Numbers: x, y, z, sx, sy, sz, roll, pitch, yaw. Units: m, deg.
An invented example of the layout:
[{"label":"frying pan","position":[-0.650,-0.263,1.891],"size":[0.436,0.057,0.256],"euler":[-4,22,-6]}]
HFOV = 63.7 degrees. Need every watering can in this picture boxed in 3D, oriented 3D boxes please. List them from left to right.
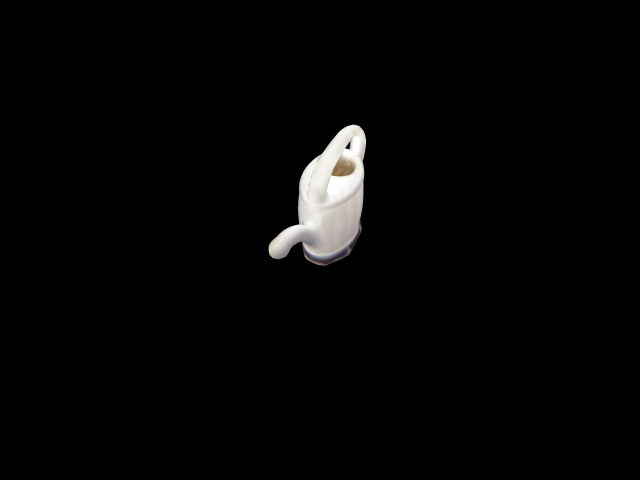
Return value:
[{"label":"watering can","position":[0.003,-0.043,0.850],"size":[0.104,0.219,0.355],"euler":[17,49,16]}]
